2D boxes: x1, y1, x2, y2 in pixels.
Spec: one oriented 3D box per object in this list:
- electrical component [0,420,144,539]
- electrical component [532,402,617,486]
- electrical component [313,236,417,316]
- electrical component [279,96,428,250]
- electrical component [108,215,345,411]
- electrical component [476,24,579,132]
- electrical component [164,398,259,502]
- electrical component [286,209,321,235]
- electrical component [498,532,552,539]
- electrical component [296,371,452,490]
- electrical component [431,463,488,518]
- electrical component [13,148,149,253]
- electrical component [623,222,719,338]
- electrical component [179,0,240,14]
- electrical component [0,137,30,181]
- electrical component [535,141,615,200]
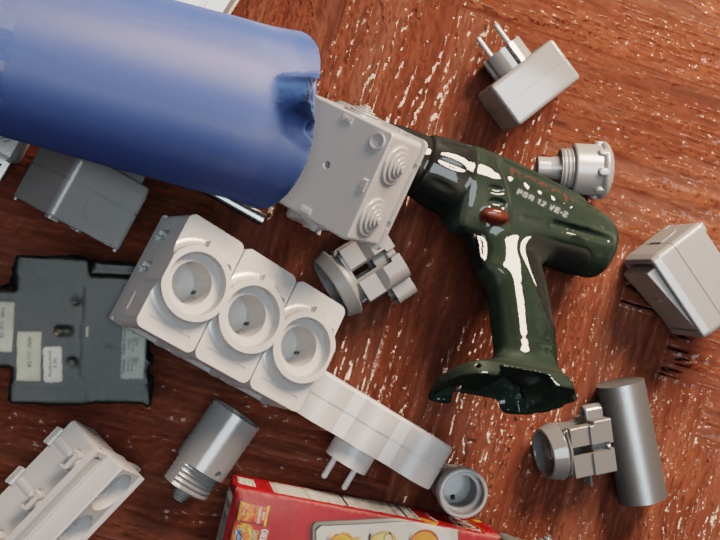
[{"bbox_3d":[-0.233,0.178,0.810,0.063,0.078,0.121,41,83,22],"label":"electrical component"},{"bbox_3d":[0.177,0.147,0.890,0.055,0.048,0.066,-9,93,-16],"label":"electrical component"},{"bbox_3d":[0.000,0.000,0.856,0.057,0.058,0.078,-33,95,-11],"label":"electrical component"},{"bbox_3d":[-0.012,-0.073,0.790,0.100,0.048,0.099,30,101,30],"label":"electrical component"},{"bbox_3d":[-0.095,0.033,0.805,0.150,0.062,0.089,33,73,-29],"label":"electrical component"},{"bbox_3d":[0.126,-0.165,0.881,0.066,0.047,0.076,-38,96,-7],"label":"electrical component"},{"bbox_3d":[-0.120,0.146,0.843,0.043,0.043,0.081,35,85,-8],"label":"electrical component"},{"bbox_3d":[-0.032,-0.067,0.858,0.040,0.040,0.078,17,87,-9],"label":"electrical component"},{"bbox_3d":[0.134,0.258,0.875,0.062,0.061,0.096,22,86,-9],"label":"electrical component"},{"bbox_3d":[-0.003,0.138,0.857,0.138,0.052,0.073,32,86,-8],"label":"electrical component"},{"bbox_3d":[0.079,0.177,0.873,0.040,0.046,0.040,0,90,-9],"label":"electrical component"},{"bbox_3d":[-0.210,-0.061,0.806,0.062,0.096,0.061,31,84,-37],"label":"electrical component"},{"bbox_3d":[0.273,0.016,0.897,0.061,0.062,0.096,-36,96,-8],"label":"electrical component"},{"bbox_3d":[-0.132,-0.225,0.834,0.078,0.057,0.113,32,85,-8],"label":"electrical component"},{"bbox_3d":[-0.268,-0.109,0.808,0.042,0.064,0.081,30,85,-9],"label":"electrical component"},{"bbox_3d":[0.177,-0.084,0.891,0.062,0.048,0.048,3,90,-1],"label":"electrical component"}]
